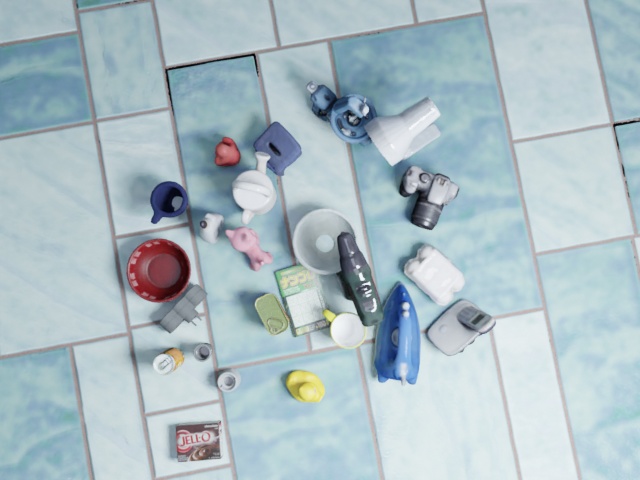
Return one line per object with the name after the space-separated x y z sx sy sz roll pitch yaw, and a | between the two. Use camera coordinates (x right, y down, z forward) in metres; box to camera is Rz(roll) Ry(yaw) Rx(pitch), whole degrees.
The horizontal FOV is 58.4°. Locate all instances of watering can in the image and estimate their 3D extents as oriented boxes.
-0.164 -0.128 1.403 0.101 0.194 0.173 -7 87 -1 | watering can

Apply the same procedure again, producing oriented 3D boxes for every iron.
0.201 0.233 1.417 0.118 0.141 0.258 3 87 -1 | iron

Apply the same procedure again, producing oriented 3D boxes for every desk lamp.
0.207 -0.270 1.410 0.203 0.213 0.118 -35 88 -3 | desk lamp

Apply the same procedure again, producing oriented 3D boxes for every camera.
0.268 -0.104 1.458 0.143 0.100 0.137 21 86 0 | camera

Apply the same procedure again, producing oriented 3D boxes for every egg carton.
0.293 0.088 1.463 0.150 0.069 0.107 42 87 1 | egg carton

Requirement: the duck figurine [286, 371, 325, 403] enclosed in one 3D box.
-0.037 0.372 1.431 0.104 0.086 0.077 30 87 1 | duck figurine

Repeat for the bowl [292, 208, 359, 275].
0.013 0.005 1.459 0.167 0.074 0.167 0 87 -1 | bowl

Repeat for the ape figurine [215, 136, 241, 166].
-0.242 -0.224 1.457 0.076 0.092 0.078 41 87 1 | ape figurine

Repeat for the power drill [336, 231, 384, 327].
0.087 0.094 1.388 0.075 0.208 0.230 -21 87 -2 | power drill

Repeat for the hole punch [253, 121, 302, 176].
-0.108 -0.232 1.461 0.101 0.091 0.108 -43 88 -3 | hole punch

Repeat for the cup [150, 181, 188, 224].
-0.378 -0.086 1.445 0.091 0.095 0.118 34 87 1 | cup

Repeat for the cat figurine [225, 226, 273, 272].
-0.177 0.016 1.432 0.067 0.117 0.128 -37 88 -3 | cat figurine

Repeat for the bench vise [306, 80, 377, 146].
0.050 -0.316 1.405 0.207 0.219 0.121 20 86 0 | bench vise

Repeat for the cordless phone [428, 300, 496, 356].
0.350 0.221 1.399 0.147 0.185 0.094 -44 88 -3 | cordless phone

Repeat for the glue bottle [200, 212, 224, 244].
-0.272 -0.034 1.405 0.037 0.173 0.078 19 86 0 | glue bottle
